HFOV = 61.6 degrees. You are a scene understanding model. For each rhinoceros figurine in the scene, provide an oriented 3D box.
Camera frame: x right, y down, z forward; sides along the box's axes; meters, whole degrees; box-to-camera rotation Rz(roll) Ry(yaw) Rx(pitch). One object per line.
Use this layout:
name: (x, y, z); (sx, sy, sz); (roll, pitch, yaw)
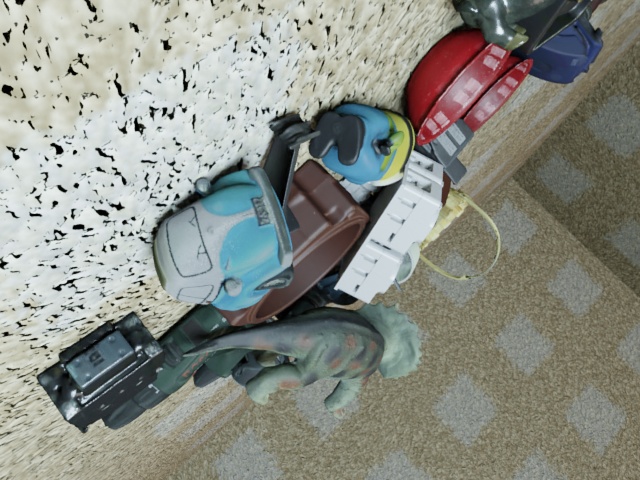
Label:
rhinoceros figurine: (0.213, -0.261, 0.487); (0.190, 0.112, 0.073); (-36, -170, 32)

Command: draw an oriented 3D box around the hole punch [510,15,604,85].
hole punch: (0.341, -0.284, 0.794); (0.092, 0.116, 0.142); (-36, 168, 5)

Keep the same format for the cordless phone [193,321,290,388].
cordless phone: (-0.147, 0.218, 0.928); (0.184, 0.147, 0.088); (-35, 124, 7)

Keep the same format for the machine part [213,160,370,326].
machine part: (-0.038, 0.011, 0.654); (0.201, 0.087, 0.201); (-44, 166, 6)

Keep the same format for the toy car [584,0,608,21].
toy car: (0.416, -0.398, 0.770); (0.089, 0.053, 0.202); (-49, 167, -23)

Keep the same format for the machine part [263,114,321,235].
machine part: (-0.038, -0.051, 0.495); (0.039, 0.084, 0.138); (-6, 140, -27)

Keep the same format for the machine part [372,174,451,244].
machine part: (0.146, -0.079, 0.826); (0.179, 0.056, 0.179); (-33, 135, -42)

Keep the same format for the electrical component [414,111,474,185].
electrical component: (0.168, -0.128, 0.733); (0.075, 0.119, 0.048); (-45, -164, -18)

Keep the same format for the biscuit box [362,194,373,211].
biscuit box: (0.080, -0.028, 0.946); (0.059, 0.063, 0.202); (-42, 167, -3)

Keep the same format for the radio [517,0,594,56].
radio: (0.289, -0.323, 0.573); (0.131, 0.073, 0.229); (-36, 166, -29)

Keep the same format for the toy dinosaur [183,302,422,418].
toy dinosaur: (0.016, 0.149, 0.764); (0.192, 0.131, 0.404); (-45, 147, 14)

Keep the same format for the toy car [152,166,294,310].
toy car: (-0.094, 0.009, 0.473); (0.103, 0.109, 0.161); (-8, 162, -29)

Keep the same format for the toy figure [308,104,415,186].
toy figure: (0.053, -0.103, 0.571); (0.089, 0.082, 0.180); (-50, 163, 15)

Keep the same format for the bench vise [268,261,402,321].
bench vise: (0.020, 0.076, 0.932); (0.240, 0.129, 0.223); (-31, -172, 46)

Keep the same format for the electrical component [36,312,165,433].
electrical component: (-0.227, 0.140, 0.570); (0.115, 0.058, 0.134); (-39, 168, -26)

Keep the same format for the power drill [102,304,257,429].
power drill: (-0.183, 0.168, 0.776); (0.232, 0.086, 0.207); (-47, 160, 5)
